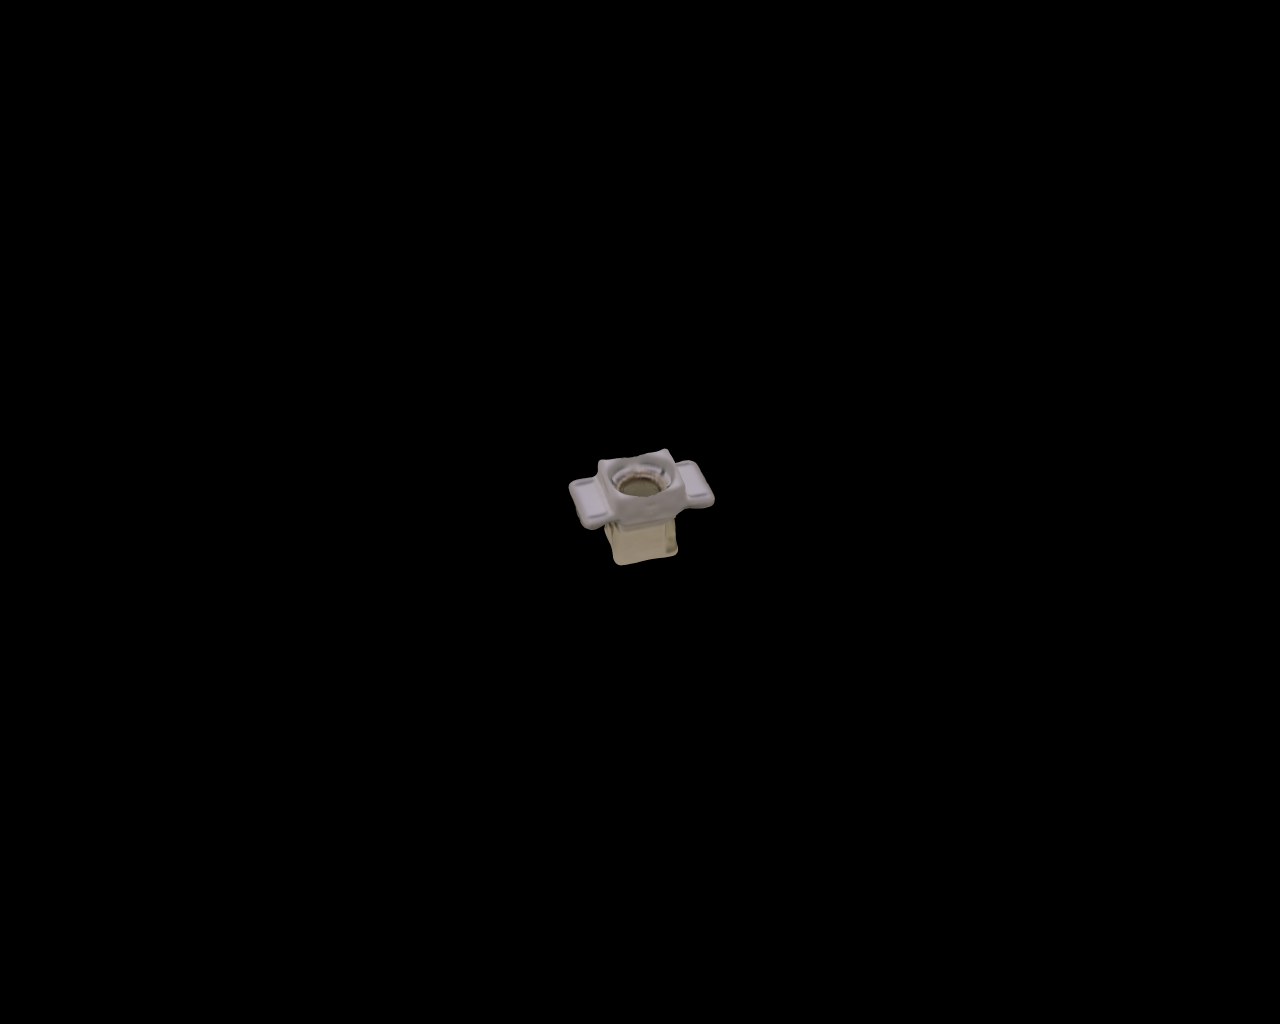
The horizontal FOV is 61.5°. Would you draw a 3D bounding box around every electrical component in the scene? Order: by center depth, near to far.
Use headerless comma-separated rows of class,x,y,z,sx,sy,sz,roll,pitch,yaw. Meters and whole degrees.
electrical component,0.001,-0.003,0.650,0.081,0.063,0.042,-10,43,-11
